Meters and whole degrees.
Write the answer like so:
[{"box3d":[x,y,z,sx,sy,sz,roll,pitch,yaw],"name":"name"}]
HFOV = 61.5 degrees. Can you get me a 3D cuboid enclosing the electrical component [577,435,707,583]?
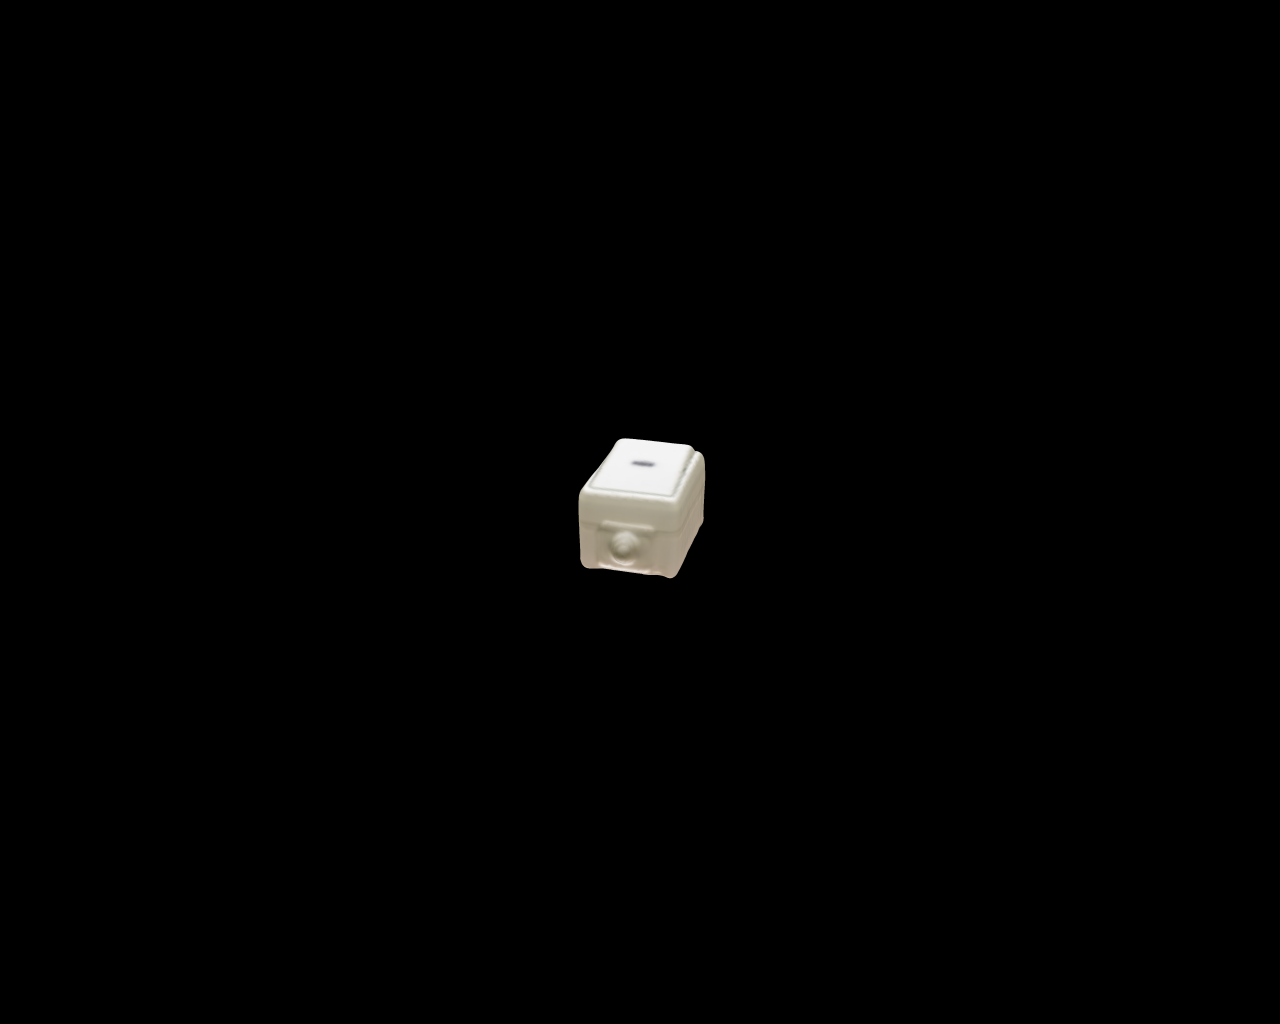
[{"box3d":[0.001,-0.003,0.650,0.062,0.061,0.096,7,27,14],"name":"electrical component"}]
